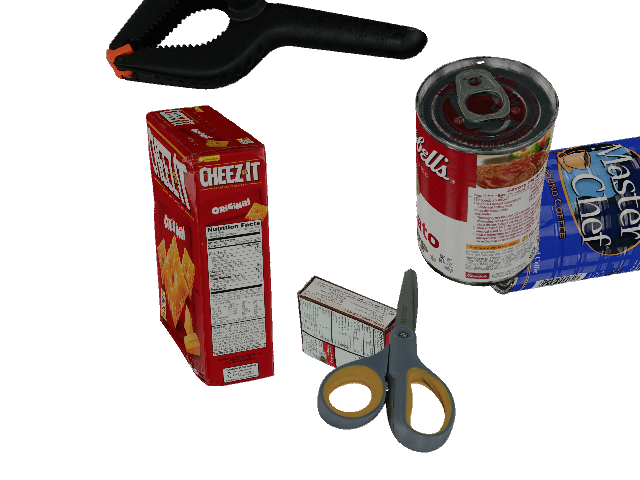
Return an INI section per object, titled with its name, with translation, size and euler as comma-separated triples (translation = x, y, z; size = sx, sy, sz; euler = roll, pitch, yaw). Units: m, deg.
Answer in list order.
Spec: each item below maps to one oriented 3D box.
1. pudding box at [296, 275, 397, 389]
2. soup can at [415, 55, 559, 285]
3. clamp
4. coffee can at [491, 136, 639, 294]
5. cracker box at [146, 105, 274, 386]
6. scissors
[pudding box]
translation = 0.032, 0.097, 1.123
size = 0.114, 0.090, 0.039
euler = 20, 44, 27
[soup can]
translation = 0.083, -0.033, 0.546
size = 0.068, 0.068, 0.102
euler = 0, -41, 6
[clamp]
translation = -0.042, -0.154, 0.729
size = 0.210, 0.165, 0.036
euler = -30, -19, -4
[coffee can]
translation = 0.195, -0.021, 0.805
size = 0.140, 0.103, 0.103
euler = -9, 1, -8
[cracker box]
translation = -0.103, 0.001, 0.961
size = 0.072, 0.214, 0.164
euler = -9, 22, -20
[scissors]
translation = 0.038, 0.073, 0.730
size = 0.096, 0.016, 0.202
euler = 1, 30, -9
